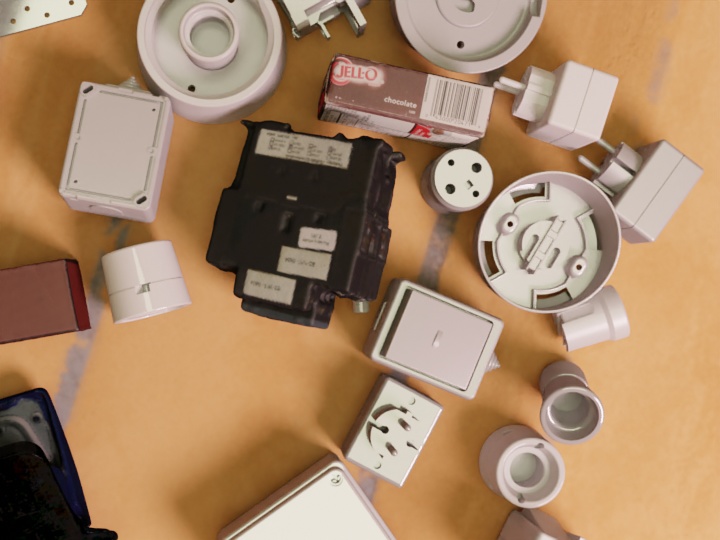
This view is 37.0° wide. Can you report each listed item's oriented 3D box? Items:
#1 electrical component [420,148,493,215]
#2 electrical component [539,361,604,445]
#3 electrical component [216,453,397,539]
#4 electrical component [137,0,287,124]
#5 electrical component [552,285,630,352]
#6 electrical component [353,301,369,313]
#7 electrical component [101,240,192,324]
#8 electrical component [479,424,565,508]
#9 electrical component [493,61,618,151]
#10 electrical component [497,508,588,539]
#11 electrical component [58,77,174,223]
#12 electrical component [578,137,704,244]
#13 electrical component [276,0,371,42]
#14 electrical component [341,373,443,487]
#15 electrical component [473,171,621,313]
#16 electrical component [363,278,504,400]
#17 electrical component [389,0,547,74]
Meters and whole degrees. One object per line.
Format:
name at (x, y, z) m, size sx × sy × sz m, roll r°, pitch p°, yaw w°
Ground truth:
electrical component at (0.069, -0.063, 0.769) m, size 0.045 × 0.055 × 0.045 m, roll 0°, pitch 90°, yaw -5°
electrical component at (0.148, 0.091, 0.770) m, size 0.044 × 0.065 × 0.044 m, roll 1°, pitch 106°, yaw 4°
electrical component at (-0.030, 0.204, 0.758) m, size 0.109 × 0.056 × 0.108 m, roll -35°, pitch 93°, yaw -5°
electrical component at (-0.104, -0.160, 0.752) m, size 0.108 × 0.060 × 0.108 m, roll 0°, pitch 90°, yaw -5°
electrical component at (0.168, 0.037, 0.786) m, size 0.046 × 0.040 × 0.040 m, roll -18°, pitch 91°, yaw 1°
electrical component at (0.000, 0.000, 0.773) m, size 0.035 × 0.035 × 0.061 m, roll -2°, pitch 92°, yaw -5°
electrical component at (-0.150, 0.008, 0.750) m, size 0.055 × 0.055 × 0.047 m, roll -15°, pitch 87°, yaw -5°
electrical component at (0.118, 0.142, 0.776) m, size 0.055 × 0.047 × 0.055 m, roll 0°, pitch 90°, yaw -5°
electrical component at (0.133, -0.122, 0.771) m, size 0.077 × 0.066 × 0.047 m, roll 18°, pitch 88°, yaw -5°
electrical component at (0.134, 0.209, 0.752) m, size 0.062 × 0.096 × 0.061 m, roll 27°, pitch 86°, yaw -4°
electrical component at (-0.166, -0.086, 0.749) m, size 0.062 × 0.061 × 0.096 m, roll 10°, pitch 81°, yaw -5°
electrical component at (0.195, -0.067, 0.785) m, size 0.077 × 0.047 × 0.065 m, roll 37°, pitch 87°, yaw -4°
electrical component at (-0.029, -0.200, 0.768) m, size 0.064 × 0.042 × 0.081 m, roll -29°, pitch 91°, yaw -3°
electrical component at (0.024, 0.114, 0.753) m, size 0.047 × 0.077 × 0.065 m, roll 29°, pitch 87°, yaw -4°
electrical component at (0.131, -0.019, 0.770) m, size 0.099 × 0.064 × 0.099 m, roll 0°, pitch 90°, yaw -5°
electrical component at (0.058, 0.051, 0.765) m, size 0.096 × 0.061 × 0.061 m, roll 23°, pitch 88°, yaw -5°
electrical component at (0.072, -0.196, 0.764) m, size 0.108 × 0.060 × 0.108 m, roll -2°, pitch 104°, yaw -9°
